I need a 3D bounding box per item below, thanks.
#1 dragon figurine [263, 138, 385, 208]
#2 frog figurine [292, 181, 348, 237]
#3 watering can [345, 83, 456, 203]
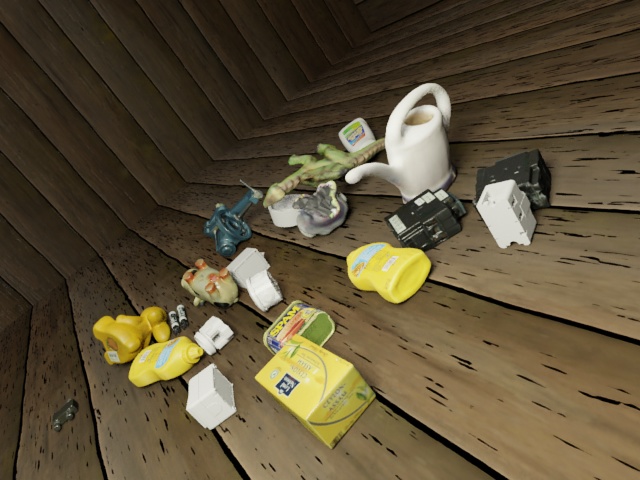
[{"bbox_3d":[0.042,-0.181,1.314,0.410,0.121,0.246,-22,18,4],"label":"dragon figurine"},{"bbox_3d":[0.004,-0.063,1.250,0.138,0.123,0.157,-50,-11,-12],"label":"frog figurine"},{"bbox_3d":[0.173,-0.157,1.012,0.104,0.220,0.353,13,51,40],"label":"watering can"}]
